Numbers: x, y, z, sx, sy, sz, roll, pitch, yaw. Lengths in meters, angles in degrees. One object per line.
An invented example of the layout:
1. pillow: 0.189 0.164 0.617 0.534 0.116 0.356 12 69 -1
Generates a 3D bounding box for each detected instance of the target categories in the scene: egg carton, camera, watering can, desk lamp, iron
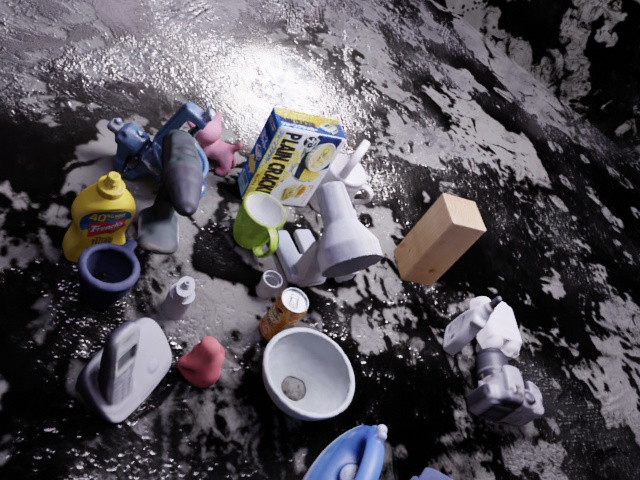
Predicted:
1. egg carton: 0.388 0.198 1.288 0.107 0.069 0.150 16 44 -21
2. camera: 0.377 0.291 1.169 0.143 0.100 0.137 19 43 -18
3. watering can: 0.047 -0.152 1.292 0.173 0.194 0.101 21 43 -16
4. desk lamp: 0.010 0.004 1.106 0.118 0.213 0.203 -4 54 -36
5. iron: 0.052 0.356 0.859 0.118 0.141 0.259 34 41 -1

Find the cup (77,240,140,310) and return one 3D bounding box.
1. cup: -0.336 0.058 0.914 0.092 0.095 0.118 31 41 -5

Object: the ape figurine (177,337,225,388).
1. ape figurine: -0.181 0.185 0.901 0.078 0.092 0.076 3 50 -32

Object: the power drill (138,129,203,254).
1. power drill: -0.258 -0.075 1.003 0.076 0.208 0.229 10 47 -26

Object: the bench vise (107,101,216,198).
1. bench vise: -0.291 -0.180 1.071 0.208 0.219 0.121 14 45 -23

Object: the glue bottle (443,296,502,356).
1. glue bottle: 0.320 0.169 1.190 0.037 0.173 0.078 32 41 -4

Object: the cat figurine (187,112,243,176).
1. cat figurine: -0.226 -0.217 1.228 0.128 0.117 0.067 29 41 -7

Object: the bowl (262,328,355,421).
1. bowl: -0.029 0.237 0.967 0.168 0.074 0.167 19 44 -19

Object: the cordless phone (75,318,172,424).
1. cordless phone: -0.260 0.157 0.803 0.094 0.185 0.148 35 41 0

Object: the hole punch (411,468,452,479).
1. hole punch: 0.184 0.429 0.918 0.101 0.091 0.109 41 41 7
